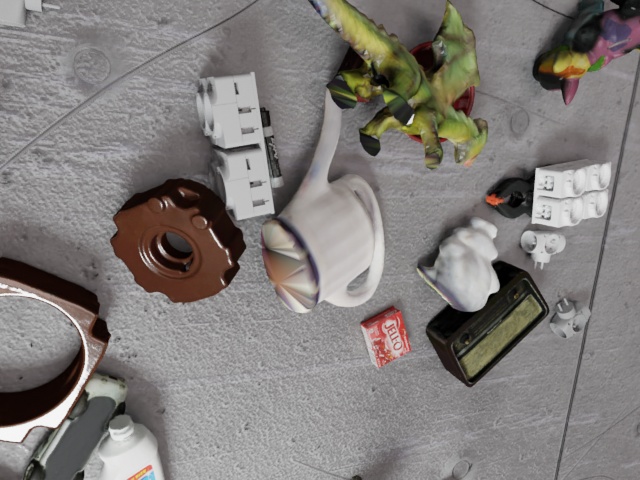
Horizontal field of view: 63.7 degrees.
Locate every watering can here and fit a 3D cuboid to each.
[{"bbox_3d":[0.002,-0.039,0.774,0.227,0.104,0.342,-33,115,-36],"label":"watering can"}]

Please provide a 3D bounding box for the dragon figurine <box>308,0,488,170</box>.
[{"bbox_3d":[0.141,-0.258,0.757,0.247,0.122,0.404,-47,119,-27],"label":"dragon figurine"}]

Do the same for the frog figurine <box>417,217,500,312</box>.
[{"bbox_3d":[0.271,0.043,0.921,0.137,0.123,0.159,44,95,-7],"label":"frog figurine"}]
